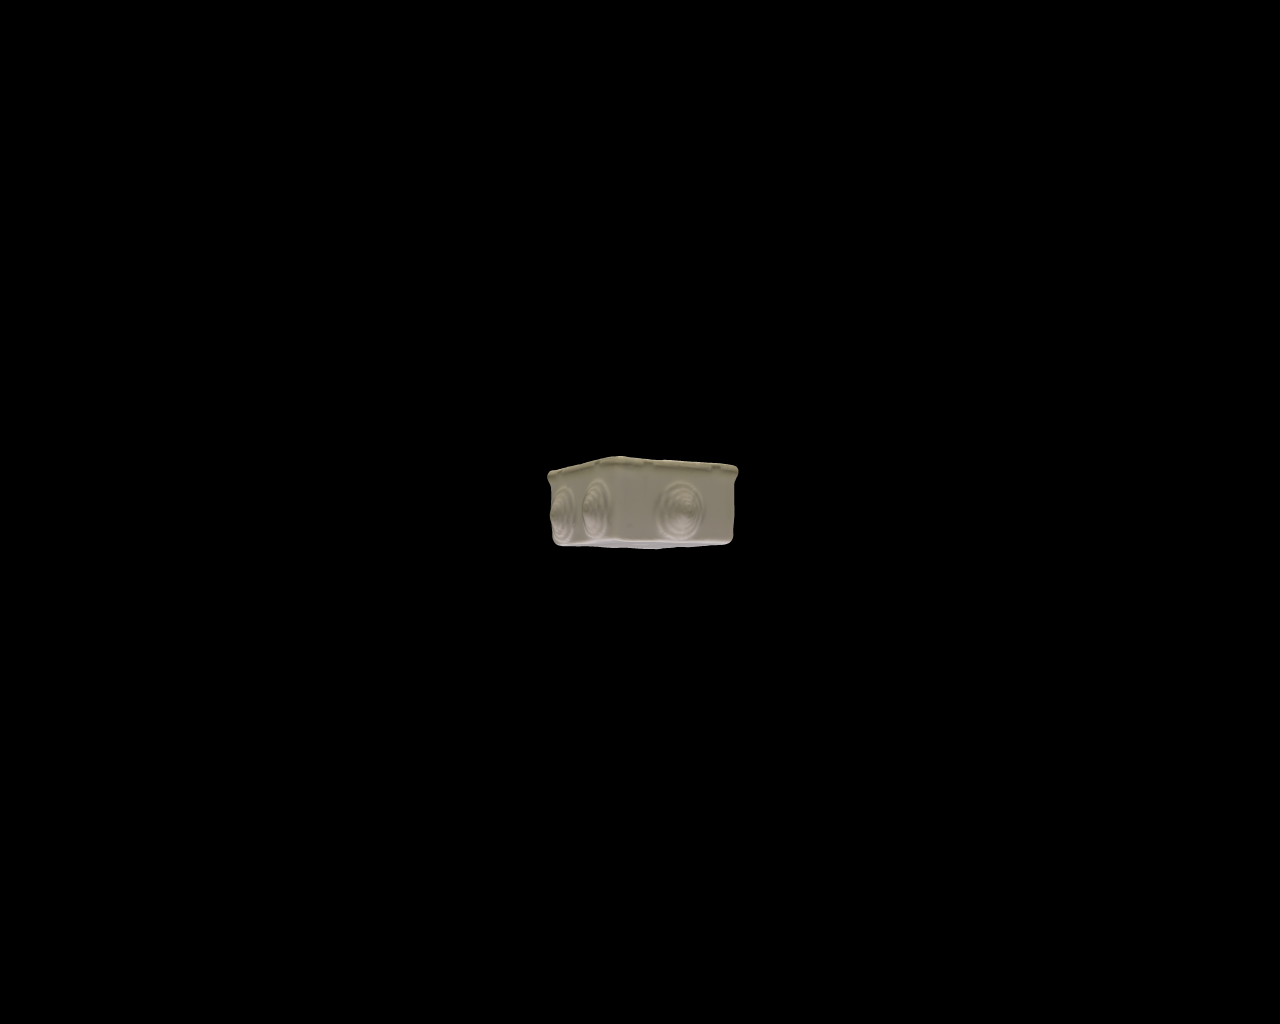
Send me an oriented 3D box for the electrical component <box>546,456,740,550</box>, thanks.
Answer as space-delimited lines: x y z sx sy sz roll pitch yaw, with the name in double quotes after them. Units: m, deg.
0.001 -0.003 0.650 0.100 0.048 0.099 3 -5 -32 "electrical component"
